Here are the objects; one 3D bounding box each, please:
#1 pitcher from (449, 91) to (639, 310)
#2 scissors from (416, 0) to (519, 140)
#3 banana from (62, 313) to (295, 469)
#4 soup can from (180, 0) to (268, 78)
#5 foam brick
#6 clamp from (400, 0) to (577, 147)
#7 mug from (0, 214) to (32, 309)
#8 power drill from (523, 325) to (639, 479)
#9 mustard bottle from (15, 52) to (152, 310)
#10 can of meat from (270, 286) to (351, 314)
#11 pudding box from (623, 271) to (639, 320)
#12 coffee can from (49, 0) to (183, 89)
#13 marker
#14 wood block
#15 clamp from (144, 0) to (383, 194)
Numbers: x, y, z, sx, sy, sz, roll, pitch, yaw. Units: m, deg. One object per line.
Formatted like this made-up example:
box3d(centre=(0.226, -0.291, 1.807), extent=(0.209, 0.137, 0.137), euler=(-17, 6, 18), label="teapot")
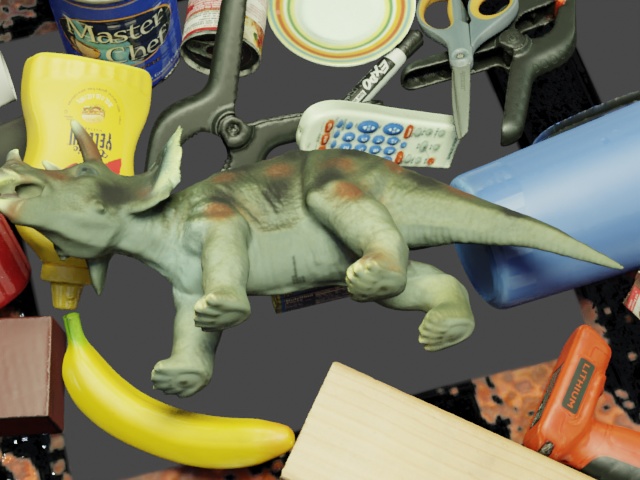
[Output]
box3d(centre=(0.223, -0.040, 0.827), extent=(0.242, 0.149, 0.145), euler=(-19, 85, -6), label="pitcher")
box3d(centre=(0.133, -0.157, 0.875), extent=(0.096, 0.016, 0.202), euler=(-17, 44, 3), label="scissors")
box3d(centre=(-0.114, 0.125, 0.772), extent=(0.198, 0.070, 0.037), euler=(25, 28, 13), label="banana")
box3d(centre=(-0.079, -0.198, 0.904), extent=(0.068, 0.068, 0.102), euler=(5, 67, 0), label="soup can")
box3d(centre=(-0.218, 0.100, 0.784), extent=(0.051, 0.053, 0.078), euler=(-3, 67, -2), label="foam brick")
box3d(centre=(0.153, -0.160, 0.911), extent=(0.120, 0.039, 0.171), euler=(30, 62, 19), label="clamp")
box3d(centre=(-0.270, 0.016, 0.780), extent=(0.093, 0.081, 0.117), euler=(-9, 30, 25), label="mug")
box3d(centre=(0.259, 0.137, 0.783), extent=(0.188, 0.057, 0.184), euler=(27, 66, 10), label="power drill")
box3d(centre=(-0.187, -0.042, 0.822), extent=(0.096, 0.058, 0.191), euler=(6, 89, -29), label="mustard bottle")
box3d(centre=(-0.005, 0.001, 0.831), extent=(0.084, 0.057, 0.102), euler=(-13, 68, -4), label="can of meat")
box3d(centre=(0.300, 0.053, 0.796), extent=(0.113, 0.039, 0.090), euler=(-8, 39, -27), label="pudding box")
box3d(centre=(-0.166, -0.196, 0.860), extent=(0.103, 0.140, 0.103), euler=(1, 67, -2), label="coffee can")
box3d(centre=(0.048, -0.137, 0.909), extent=(0.020, 0.020, 0.121), euler=(38, 71, 13), label="marker")
box3d(centre=(0.083, 0.175, 0.743), extent=(0.206, 0.091, 0.090), euler=(23, 69, 8), label="wood block")
box3d(centre=(-0.060, -0.087, 0.853), extent=(0.164, 0.036, 0.210), euler=(36, 91, -14), label="clamp")
